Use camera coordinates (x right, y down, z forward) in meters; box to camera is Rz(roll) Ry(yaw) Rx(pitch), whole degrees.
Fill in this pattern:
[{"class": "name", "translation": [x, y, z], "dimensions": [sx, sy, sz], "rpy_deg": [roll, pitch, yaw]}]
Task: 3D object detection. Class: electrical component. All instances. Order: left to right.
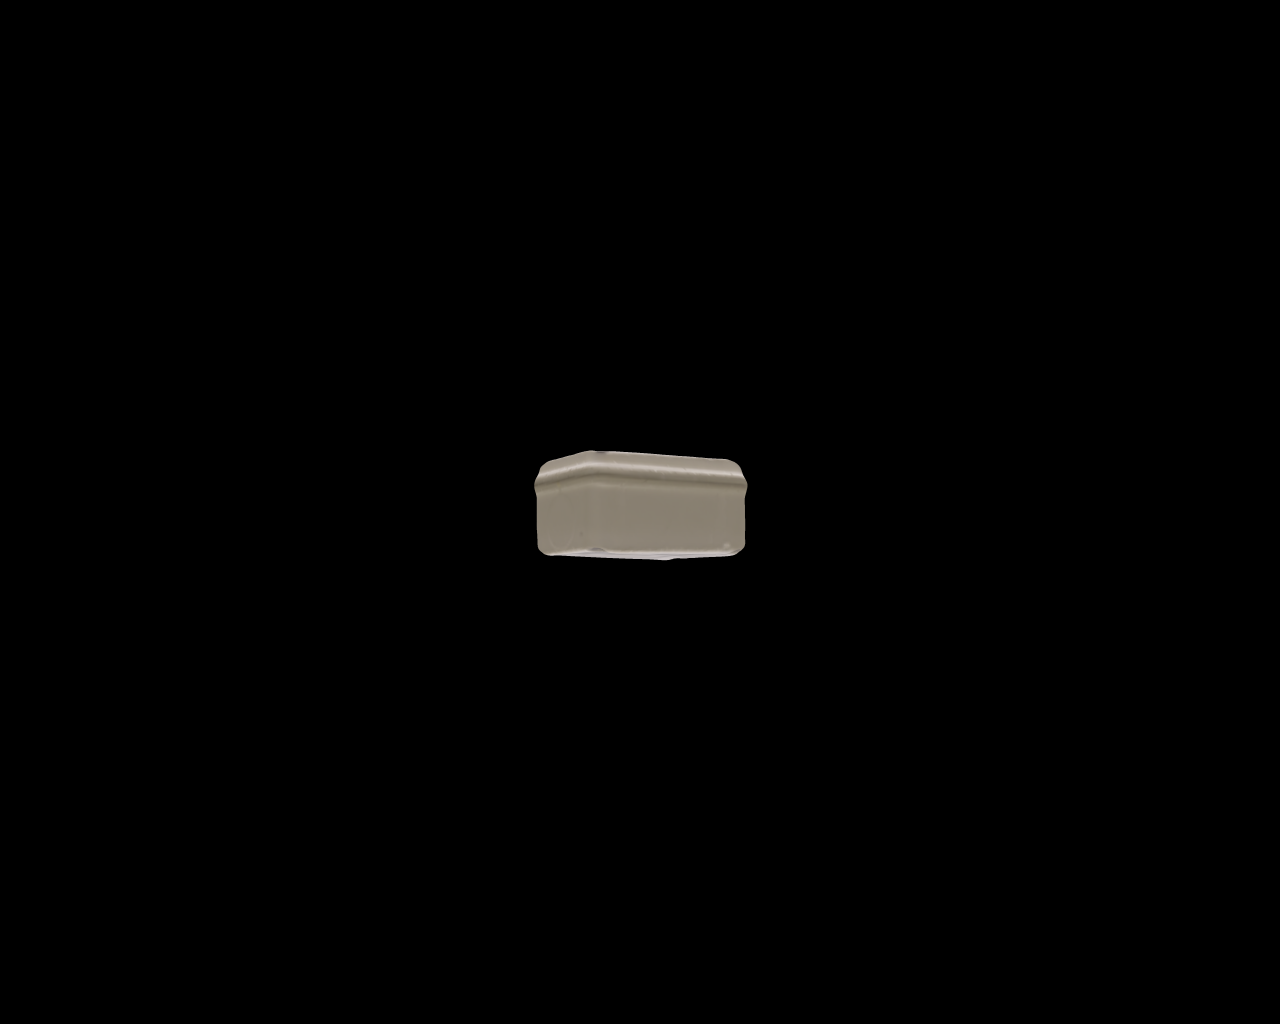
[{"class": "electrical component", "translation": [0.001, -0.003, 0.650], "dimensions": [0.113, 0.057, 0.078], "rpy_deg": [3, -6, -33]}]
